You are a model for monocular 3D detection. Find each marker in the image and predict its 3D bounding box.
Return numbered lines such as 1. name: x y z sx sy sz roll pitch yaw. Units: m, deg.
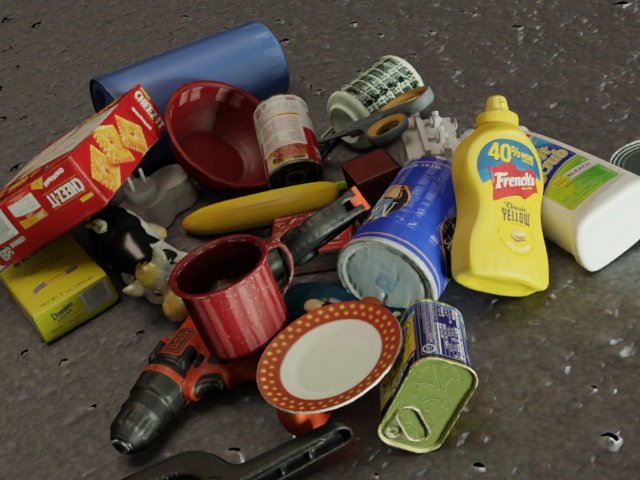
1. marker: 0.014 -0.128 1.312 0.020 0.020 0.121 11 45 33

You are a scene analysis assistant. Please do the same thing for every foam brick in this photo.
1. foam brick: 0.062 -0.049 1.139 0.051 0.078 0.053 -24 35 -8

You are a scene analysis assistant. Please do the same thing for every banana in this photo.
1. banana: -0.064 -0.033 1.200 0.198 0.037 0.069 -12 -5 4

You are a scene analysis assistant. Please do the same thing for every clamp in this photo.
1. clamp: -0.082 0.224 0.869 0.210 0.036 0.164 -7 44 19
2. clamp: -0.023 0.009 1.056 0.171 0.039 0.120 -34 1 7

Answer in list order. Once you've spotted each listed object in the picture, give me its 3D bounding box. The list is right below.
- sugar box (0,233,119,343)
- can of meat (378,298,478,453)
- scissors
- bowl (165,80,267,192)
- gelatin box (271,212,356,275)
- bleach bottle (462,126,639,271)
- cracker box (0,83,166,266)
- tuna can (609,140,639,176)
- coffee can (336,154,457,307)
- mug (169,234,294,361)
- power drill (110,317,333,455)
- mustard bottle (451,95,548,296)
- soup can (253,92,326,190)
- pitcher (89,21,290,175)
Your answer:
1. sugar box: -0.305 0.039 1.198 0.093 0.048 0.176 -32 39 -20
2. can of meat: 0.086 0.112 0.896 0.057 0.102 0.084 17 33 -11
3. scissors: 0.040 -0.117 1.198 0.202 0.016 0.096 -24 26 35
4. bowl: -0.119 -0.112 1.274 0.162 0.055 0.162 18 48 -22
5. gelatin box: -0.007 0.001 1.139 0.089 0.030 0.073 -10 37 11
6. bleach bottle: 0.223 -0.060 1.102 0.102 0.068 0.251 -35 36 -13
7. cracker box: -0.276 -0.075 1.201 0.164 0.072 0.213 -29 18 25
8. tuna can: 0.339 -0.067 1.085 0.086 0.034 0.086 -11 36 8
9. coffee can: 0.092 -0.002 1.041 0.103 0.103 0.140 8 42 30
10. mug: -0.069 0.047 0.963 0.117 0.081 0.093 -40 35 -28
11. power drill: -0.080 0.132 0.972 0.188 0.057 0.184 5 41 27
12. mustard bottle: 0.169 -0.047 1.012 0.058 0.096 0.191 -28 55 56
13. soup can: -0.037 -0.111 1.237 0.068 0.068 0.102 -15 59 2
14. pitcher: -0.169 -0.191 1.392 0.242 0.145 0.149 -28 49 -20
